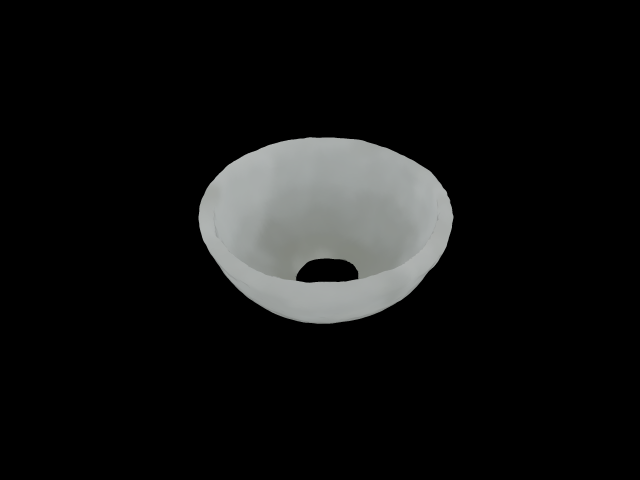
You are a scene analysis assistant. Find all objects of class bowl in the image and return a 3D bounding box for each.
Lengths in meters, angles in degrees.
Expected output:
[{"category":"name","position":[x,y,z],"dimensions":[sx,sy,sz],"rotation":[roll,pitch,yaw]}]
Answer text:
[{"category":"bowl","position":[0.004,0.001,0.400],"dimensions":[0.167,0.075,0.167],"rotation":[0,42,0]}]
